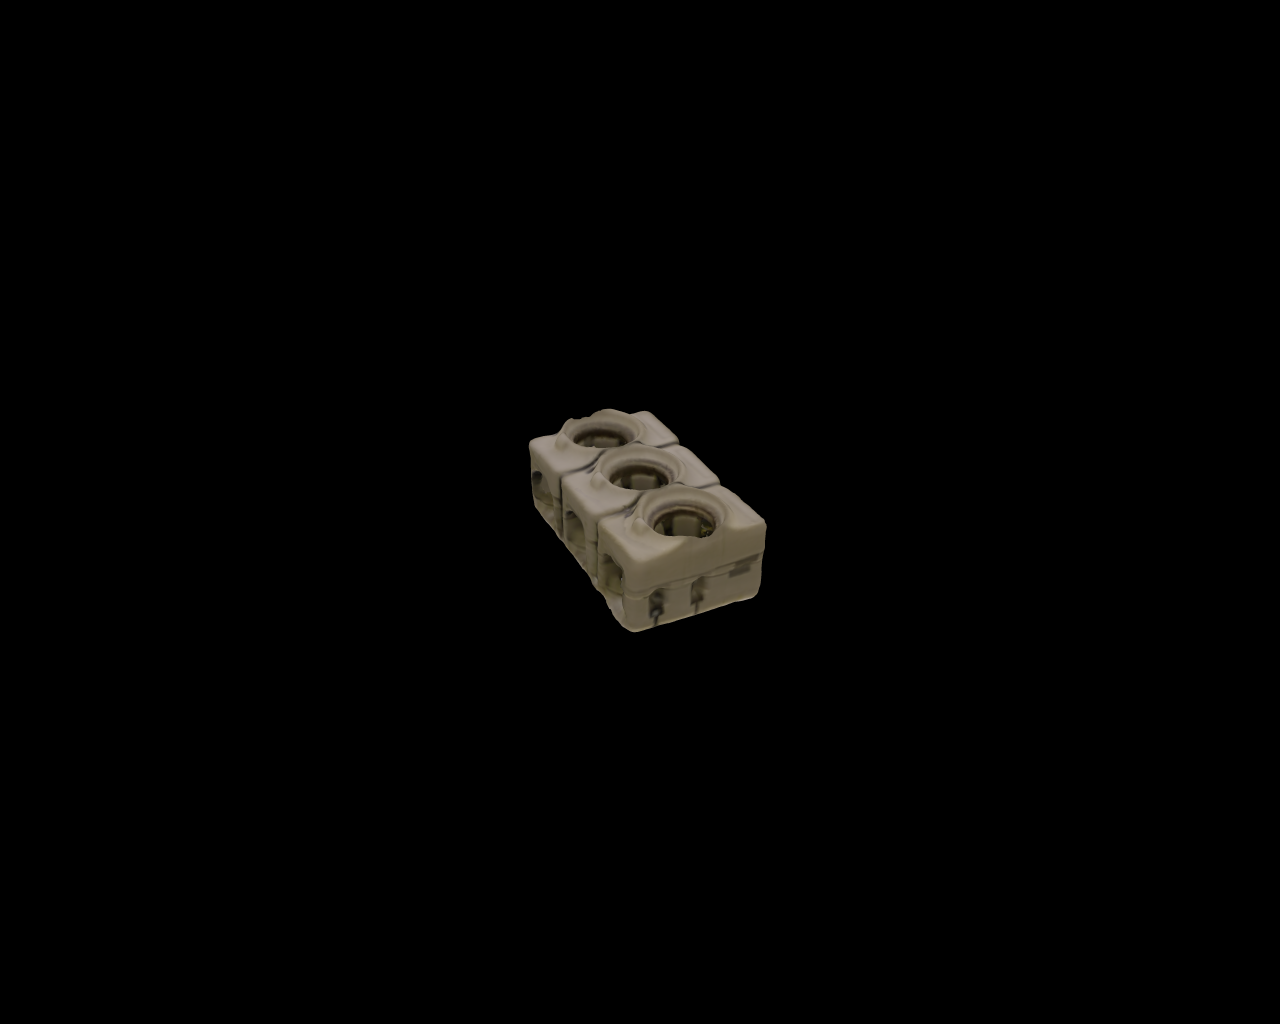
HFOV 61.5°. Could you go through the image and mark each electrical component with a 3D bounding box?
[{"bbox_3d":[0.001,-0.003,0.650,0.090,0.061,0.150,-16,37,-22],"label":"electrical component"}]
